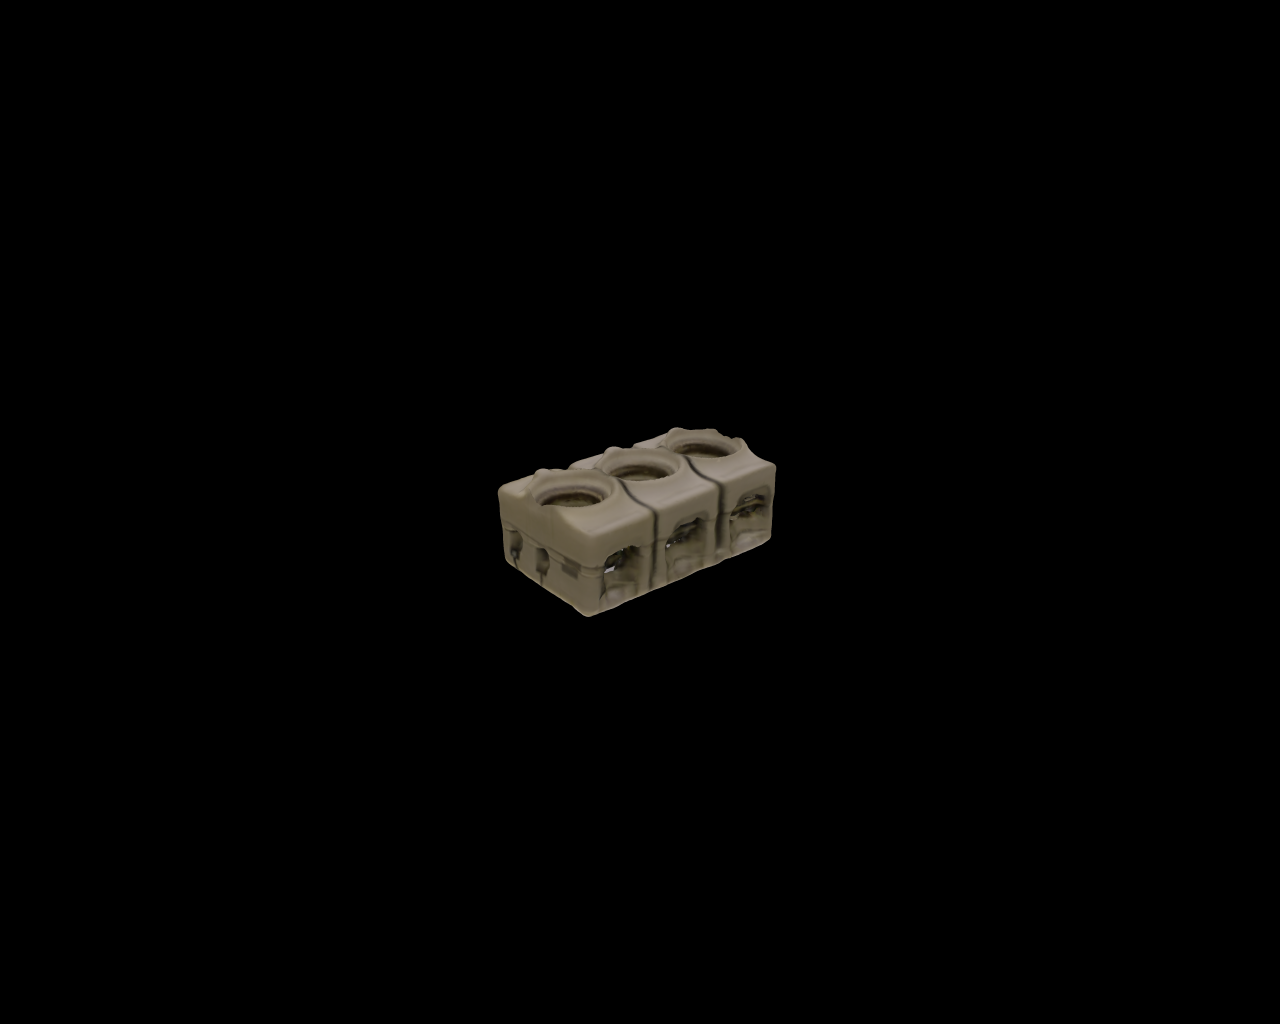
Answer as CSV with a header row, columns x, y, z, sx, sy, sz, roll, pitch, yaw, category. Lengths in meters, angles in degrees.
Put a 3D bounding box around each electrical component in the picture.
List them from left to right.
x,y,z,sx,sy,sz,roll,pitch,yaw,category
0.001,-0.003,0.650,0.150,0.061,0.089,-20,32,-36,electrical component
